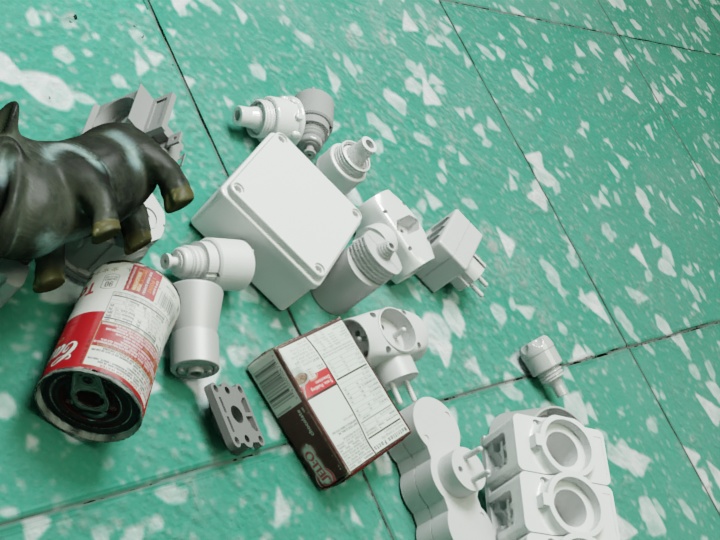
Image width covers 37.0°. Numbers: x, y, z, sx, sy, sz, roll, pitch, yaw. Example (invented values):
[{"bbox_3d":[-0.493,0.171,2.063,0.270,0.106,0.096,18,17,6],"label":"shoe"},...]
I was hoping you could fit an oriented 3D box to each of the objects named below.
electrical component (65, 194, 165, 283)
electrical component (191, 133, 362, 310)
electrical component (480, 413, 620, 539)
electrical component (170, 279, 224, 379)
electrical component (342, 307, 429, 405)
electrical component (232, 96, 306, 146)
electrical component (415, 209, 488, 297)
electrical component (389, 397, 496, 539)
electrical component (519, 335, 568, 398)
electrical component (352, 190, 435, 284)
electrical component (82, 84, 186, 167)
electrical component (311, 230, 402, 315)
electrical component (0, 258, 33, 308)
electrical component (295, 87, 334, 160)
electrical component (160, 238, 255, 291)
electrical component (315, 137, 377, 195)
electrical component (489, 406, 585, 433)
[{"bbox_3d":[-0.182,-0.034,0.757,0.080,0.051,0.080,28,43,-30],"label":"electrical component"},{"bbox_3d":[-0.066,-0.042,0.886,0.109,0.056,0.108,45,37,-10],"label":"electrical component"},{"bbox_3d":[0.156,0.198,0.861,0.089,0.061,0.150,14,53,-22],"label":"electrical component"},{"bbox_3d":[-0.119,0.045,0.771,0.044,0.044,0.065,18,53,-38],"label":"electrical component"},{"bbox_3d":[0.025,0.075,0.897,0.077,0.044,0.079,-3,62,-48],"label":"electrical component"},{"bbox_3d":[-0.083,-0.133,0.956,0.062,0.048,0.048,3,58,-38],"label":"electrical component"},{"bbox_3d":[0.095,-0.006,1.039,0.076,0.047,0.065,45,37,-10],"label":"electrical component"},{"bbox_3d":[0.074,0.164,0.852,0.052,0.074,0.138,8,55,-44],"label":"electrical component"},{"bbox_3d":[0.185,0.097,1.063,0.035,0.035,0.061,-19,78,-52],"label":"electrical component"},{"bbox_3d":[0.020,-0.026,0.978,0.077,0.043,0.079,56,36,5],"label":"electrical component"},{"bbox_3d":[-0.169,-0.097,0.811,0.063,0.081,0.042,55,29,-37],"label":"electrical component"},{"bbox_3d":[0.000,0.000,0.902,0.043,0.081,0.043,28,43,-30],"label":"electrical component"},{"bbox_3d":[-0.236,-0.019,0.682,0.050,0.056,0.089,32,41,-25],"label":"electrical component"},{"bbox_3d":[-0.045,-0.133,0.999,0.040,0.040,0.078,29,42,-28],"label":"electrical component"},{"bbox_3d":[-0.116,-0.005,0.815,0.078,0.040,0.040,3,58,-46],"label":"electrical component"},{"bbox_3d":[-0.011,-0.098,0.988,0.043,0.062,0.043,28,43,-29],"label":"electrical component"},{"bbox_3d":[0.165,0.171,0.974,0.099,0.064,0.099,16,63,-34],"label":"electrical component"}]
